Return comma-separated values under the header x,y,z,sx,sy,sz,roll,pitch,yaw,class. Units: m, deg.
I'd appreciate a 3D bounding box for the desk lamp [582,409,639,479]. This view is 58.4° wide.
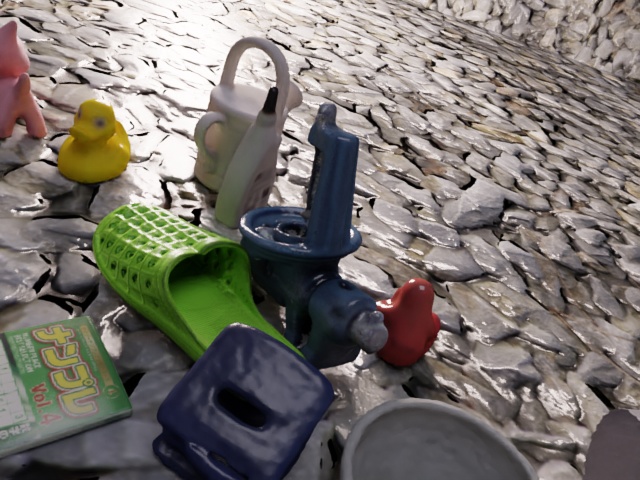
x,y,z,sx,sy,sz,roll,pitch,yaw,class
0.246,0.219,0.367,0.203,0.213,0.118,20,34,-2,desk lamp

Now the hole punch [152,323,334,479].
x,y,z,sx,sy,sz,roll,pitch,yaw,class
-0.056,0.133,0.428,0.108,0.091,0.101,31,35,13,hole punch

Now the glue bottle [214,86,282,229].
x,y,z,sx,sy,sz,roll,pitch,yaw,class
-0.073,-0.097,0.663,0.037,0.173,0.078,32,35,15,glue bottle

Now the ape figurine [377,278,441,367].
x,y,z,sx,sy,sz,roll,pitch,yaw,class
0.091,0.077,0.586,0.078,0.092,0.076,24,34,3,ape figurine

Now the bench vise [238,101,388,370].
x,y,z,sx,sy,sz,roll,pitch,yaw,class
0.013,-0.001,0.536,0.207,0.220,0.122,39,38,24,bench vise

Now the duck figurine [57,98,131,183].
x,y,z,sx,sy,sz,roll,pitch,yaw,class
-0.262,-0.126,0.677,0.077,0.086,0.104,23,34,2,duck figurine

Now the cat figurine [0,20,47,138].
x,y,z,sx,sy,sz,roll,pitch,yaw,class
-0.377,-0.202,0.689,0.067,0.118,0.127,-15,48,-41,cat figurine

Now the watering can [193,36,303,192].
x,y,z,sx,sy,sz,roll,pitch,yaw,class
-0.089,-0.163,0.726,0.101,0.194,0.173,22,34,1,watering can

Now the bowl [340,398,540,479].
x,y,z,sx,sy,sz,roll,pitch,yaw,class
0.084,0.205,0.421,0.167,0.075,0.167,15,34,-10,bowl
